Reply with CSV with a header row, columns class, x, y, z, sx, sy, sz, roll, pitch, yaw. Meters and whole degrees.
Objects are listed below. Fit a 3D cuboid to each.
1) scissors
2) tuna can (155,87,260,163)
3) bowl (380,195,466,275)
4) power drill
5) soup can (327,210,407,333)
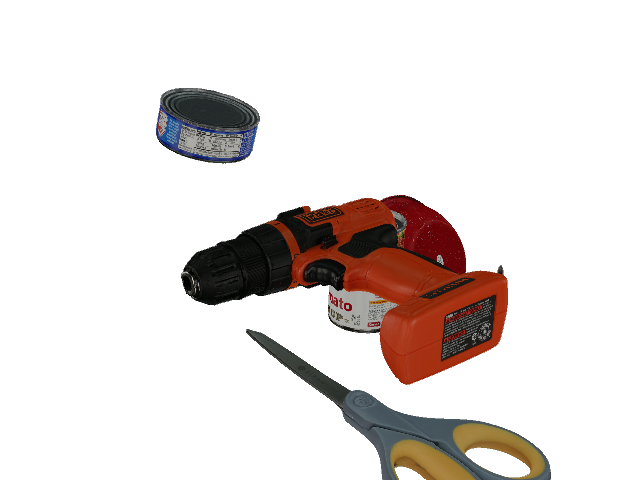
class,x,y,z,sx,sy,sz,roll,pitch,yaw
scissors,0.043,0.091,0.572,0.096,0.016,0.202,-7,29,-26
tuna can,-0.096,-0.098,0.910,0.086,0.034,0.086,12,26,-6
bowl,0.113,0.026,1.198,0.161,0.162,0.055,0,-6,-42
power drill,0.021,0.030,0.745,0.184,0.057,0.188,-19,33,-34
soup can,0.042,0.027,0.995,0.068,0.102,0.068,3,23,-1
